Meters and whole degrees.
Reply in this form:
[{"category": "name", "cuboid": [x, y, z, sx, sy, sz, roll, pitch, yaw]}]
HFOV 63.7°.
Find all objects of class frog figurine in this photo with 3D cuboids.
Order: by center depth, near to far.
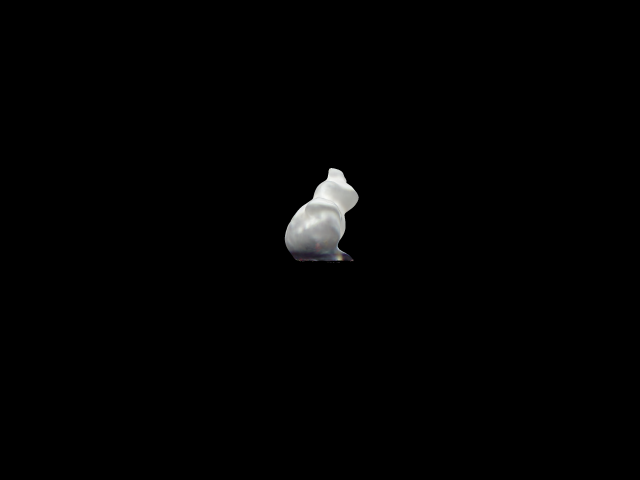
[{"category": "frog figurine", "cuboid": [0.003, -0.043, 0.850, 0.122, 0.160, 0.136, -1, -6, 5]}]
